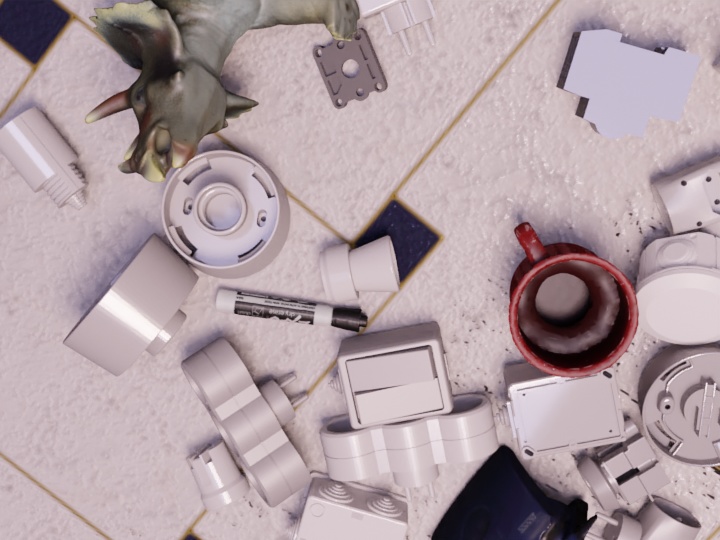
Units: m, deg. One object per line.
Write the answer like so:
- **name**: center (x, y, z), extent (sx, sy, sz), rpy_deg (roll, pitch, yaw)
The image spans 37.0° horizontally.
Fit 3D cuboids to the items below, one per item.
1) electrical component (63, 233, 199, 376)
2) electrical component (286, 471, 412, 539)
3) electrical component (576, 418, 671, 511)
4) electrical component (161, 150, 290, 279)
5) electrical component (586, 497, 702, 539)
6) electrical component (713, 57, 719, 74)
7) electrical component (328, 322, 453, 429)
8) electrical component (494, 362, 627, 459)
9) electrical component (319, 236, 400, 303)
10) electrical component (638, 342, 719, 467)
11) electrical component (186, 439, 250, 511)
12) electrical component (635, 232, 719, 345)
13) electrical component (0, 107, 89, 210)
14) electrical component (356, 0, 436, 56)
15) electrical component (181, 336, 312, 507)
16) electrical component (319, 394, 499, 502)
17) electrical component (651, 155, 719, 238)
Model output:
- **electrical component**: center (-0.168, 0.032, 0.820), extent (0.060, 0.108, 0.108), rpy_deg (40, 101, -11)
- **electrical component**: center (-0.011, 0.223, 0.877), extent (0.100, 0.048, 0.099), rpy_deg (16, 101, -1)
- **electrical component**: center (0.207, 0.159, 0.853), extent (0.055, 0.048, 0.066), rpy_deg (-31, 98, 1)
- **electrical component**: center (-0.105, -0.043, 0.833), extent (0.099, 0.064, 0.099), rpy_deg (0, 88, 1)
- **electrical component**: center (0.221, 0.220, 0.865), extent (0.079, 0.043, 0.077), rpy_deg (25, 102, -2)
- **electrical component**: center (0.311, -0.168, 0.748), extent (0.056, 0.108, 0.108), rpy_deg (37, 101, -2)
- **electrical component**: center (0.021, 0.084, 0.840), extent (0.096, 0.061, 0.061), rpy_deg (-11, 101, 5)
- **electrical component**: center (0.151, 0.103, 0.836), extent (0.096, 0.061, 0.061), rpy_deg (-12, 100, 5)
- **electrical component**: center (0.000, 0.000, 0.833), extent (0.055, 0.045, 0.045), rpy_deg (-11, 101, 6)
- **electrical component**: center (0.264, 0.102, 0.828), extent (0.099, 0.064, 0.099), rpy_deg (1, 101, 4)
- **electrical component**: center (-0.117, 0.167, 0.877), extent (0.040, 0.040, 0.046), rpy_deg (-25, 94, 8)
- **electrical component**: center (0.245, 0.015, 0.801), extent (0.080, 0.051, 0.080), rpy_deg (9, 139, 8)
- **electrical component**: center (-0.241, -0.081, 0.832), extent (0.043, 0.043, 0.081), rpy_deg (-37, 97, 10)
- **electrical component**: center (0.032, -0.197, 0.790), extent (0.066, 0.047, 0.076), rpy_deg (-20, 99, 7)
- **electrical component**: center (-0.076, 0.112, 0.858), extent (0.074, 0.052, 0.138), rpy_deg (-33, 98, -16)
- **electrical component**: center (0.042, 0.149, 0.857), extent (0.138, 0.052, 0.073), rpy_deg (-11, 101, 5)
- **electrical component**: center (0.270, -0.044, 0.809), extent (0.077, 0.043, 0.079), rpy_deg (-22, 100, 8)
